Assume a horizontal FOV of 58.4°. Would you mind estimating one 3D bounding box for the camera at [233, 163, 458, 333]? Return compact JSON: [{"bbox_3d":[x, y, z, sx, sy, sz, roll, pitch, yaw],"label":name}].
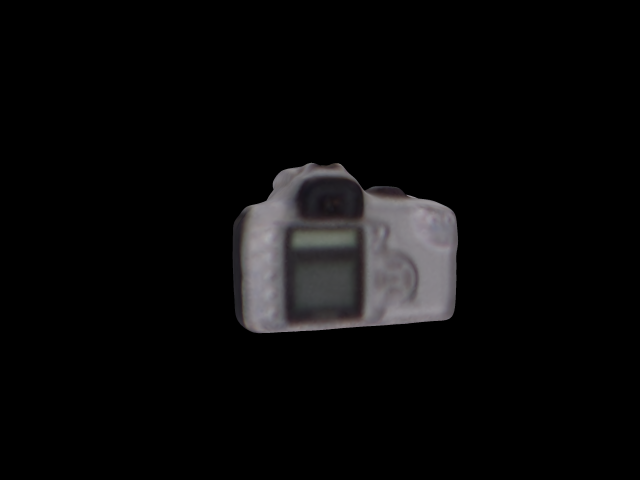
[{"bbox_3d":[0.004,0.001,0.400,0.143,0.101,0.136,-1,2,-19],"label":"camera"}]
